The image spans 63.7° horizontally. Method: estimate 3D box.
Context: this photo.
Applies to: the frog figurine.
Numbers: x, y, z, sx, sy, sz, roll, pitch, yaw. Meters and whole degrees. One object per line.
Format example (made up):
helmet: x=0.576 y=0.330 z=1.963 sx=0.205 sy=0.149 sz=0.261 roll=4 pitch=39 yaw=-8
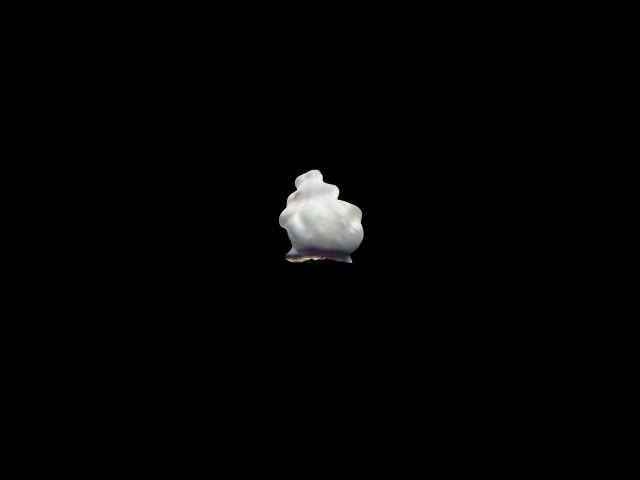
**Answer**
frog figurine: x=0.003 y=-0.043 z=0.850 sx=0.137 sy=0.161 sz=0.122 roll=-1 pitch=-8 yaw=7
